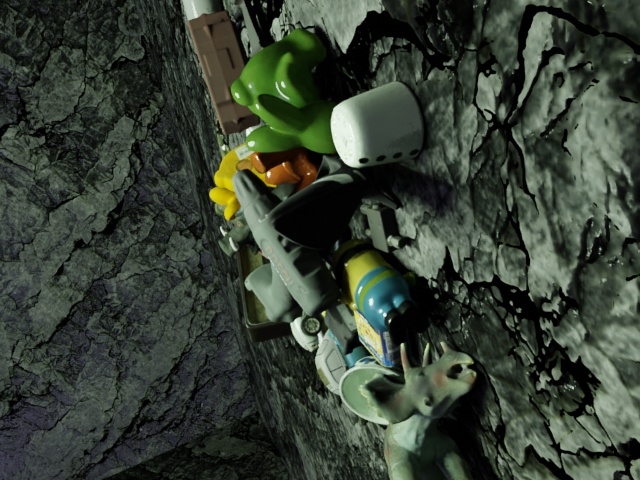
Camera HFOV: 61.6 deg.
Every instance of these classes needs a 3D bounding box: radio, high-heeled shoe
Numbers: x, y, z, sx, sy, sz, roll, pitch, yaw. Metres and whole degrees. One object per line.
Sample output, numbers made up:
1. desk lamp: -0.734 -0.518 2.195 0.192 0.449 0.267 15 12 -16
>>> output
1. radio: -0.108 0.100 1.176 0.073 0.131 0.230 94 166 -55
2. high-heeled shoe: -0.007 -0.064 0.633 0.145 0.248 0.086 35 115 30

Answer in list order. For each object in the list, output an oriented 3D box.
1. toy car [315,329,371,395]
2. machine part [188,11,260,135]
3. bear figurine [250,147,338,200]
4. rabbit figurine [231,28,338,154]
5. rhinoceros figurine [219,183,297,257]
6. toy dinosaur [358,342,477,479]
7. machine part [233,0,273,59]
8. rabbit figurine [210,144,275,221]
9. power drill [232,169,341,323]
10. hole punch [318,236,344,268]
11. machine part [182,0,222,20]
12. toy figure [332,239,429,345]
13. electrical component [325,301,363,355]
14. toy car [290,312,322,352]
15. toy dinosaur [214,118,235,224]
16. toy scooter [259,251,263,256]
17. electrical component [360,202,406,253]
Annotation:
1. toy car: 0.045 0.220 0.959 0.109 0.103 0.161 118 132 -69
2. machine part: -0.177 -0.314 1.029 0.201 0.087 0.201 -175 67 -82
3. bear figurine: -0.052 -0.116 0.848 0.120 0.132 0.196 52 161 -17
4. rabbit figurine: -0.025 -0.178 0.702 0.170 0.159 0.121 45 143 23
5. rhinoceros figurine: -0.099 -0.037 0.988 0.112 0.190 0.073 49 180 -41
6. toy dinosaur: 0.143 0.306 0.744 0.192 0.131 0.404 -110 7 -48
7. machine part: -0.110 -0.354 0.919 0.084 0.039 0.138 -158 49 -74
8. rabbit figurine: -0.149 -0.109 1.159 0.122 0.162 0.173 49 174 22
9. power drill: -0.063 0.026 0.810 0.232 0.086 0.207 52 149 17
10. hole punch: -0.002 -0.003 0.917 0.116 0.092 0.142 -86 -10 -50
11. machine part: -0.244 -0.489 1.114 0.079 0.079 0.243 -144 39 -62
12. toy figure: 0.077 0.062 0.724 0.180 0.082 0.089 -131 38 -60
13. electrical component: 0.045 0.123 0.896 0.119 0.075 0.047 53 156 35
14. toy car: -0.045 0.118 1.038 0.073 0.056 0.202 112 142 -70
15. toy dinosaur: -0.177 -0.070 1.337 0.199 0.105 0.470 7 124 63
16. toy scooter: -0.100 -0.017 1.130 0.135 0.075 0.183 18 126 42
17. electrical component: 0.083 -0.018 0.713 0.094 0.021 0.063 -151 45 -66
